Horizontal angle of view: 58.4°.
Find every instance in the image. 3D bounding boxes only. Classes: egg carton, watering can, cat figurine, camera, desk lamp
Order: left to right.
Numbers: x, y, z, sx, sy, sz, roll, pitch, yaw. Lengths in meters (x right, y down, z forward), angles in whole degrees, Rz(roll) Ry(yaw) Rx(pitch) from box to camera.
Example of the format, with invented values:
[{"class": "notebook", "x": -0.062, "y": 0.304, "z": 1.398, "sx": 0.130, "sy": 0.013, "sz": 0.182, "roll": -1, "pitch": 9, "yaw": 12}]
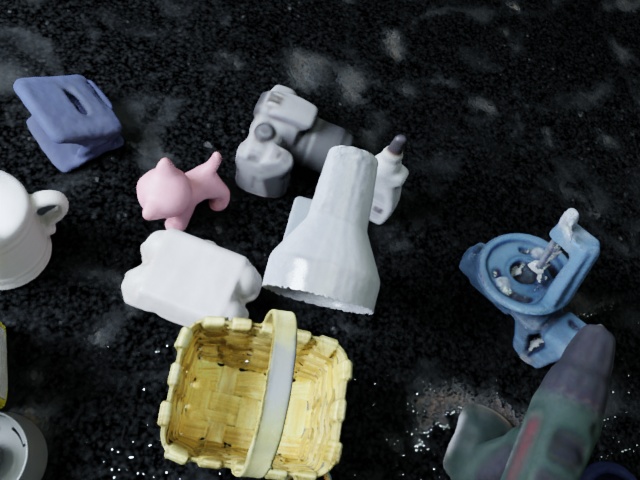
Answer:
[{"class": "watering can", "x": -0.357, "y": -0.021, "z": 0.589, "sx": 0.173, "sy": 0.194, "sz": 0.101, "roll": -40, "pitch": 80, "yaw": -25}, {"class": "cat figurine", "x": -0.169, "y": -0.064, "z": 0.696, "sx": 0.128, "sy": 0.117, "sz": 0.067, "roll": -36, "pitch": 78, "yaw": -25}, {"class": "egg carton", "x": -0.148, "y": 0.052, "z": 0.676, "sx": 0.150, "sy": 0.069, "sz": 0.107, "roll": 21, "pitch": 63, "yaw": -3}, {"class": "camera", "x": -0.029, "y": -0.129, "z": 0.768, "sx": 0.137, "sy": 0.100, "sz": 0.143, "roll": 21, "pitch": 63, "yaw": -3}, {"class": "desk lamp", "x": 0.006, "y": 0.002, "z": 0.654, "sx": 0.118, "sy": 0.213, "sz": 0.203, "roll": 15, "pitch": 64, "yaw": -6}]

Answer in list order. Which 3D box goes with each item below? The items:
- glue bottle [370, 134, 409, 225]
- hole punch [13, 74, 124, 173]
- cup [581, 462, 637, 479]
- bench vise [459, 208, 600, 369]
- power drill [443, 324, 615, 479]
[{"class": "glue bottle", "x": 0.078, "y": -0.082, "z": 0.732, "sx": 0.078, "sy": 0.173, "sz": 0.037, "roll": 28, "pitch": 63, "yaw": 1}, {"class": "hole punch", "x": -0.312, "y": -0.160, "z": 0.720, "sx": 0.101, "sy": 0.091, "sz": 0.108, "roll": -35, "pitch": 78, "yaw": -24}, {"class": "cup", "x": 0.302, "y": 0.315, "z": 0.650, "sx": 0.091, "sy": 0.095, "sz": 0.118, "roll": 36, "pitch": 63, "yaw": 4}, {"class": "bench vise", "x": 0.289, "y": 0.055, "z": 0.695, "sx": 0.207, "sy": 0.219, "sz": 0.122, "roll": 36, "pitch": 63, "yaw": 4}, {"class": "power drill", "x": 0.217, "y": 0.211, "z": 0.613, "sx": 0.075, "sy": 0.208, "sz": 0.230, "roll": 29, "pitch": 63, "yaw": 1}]
